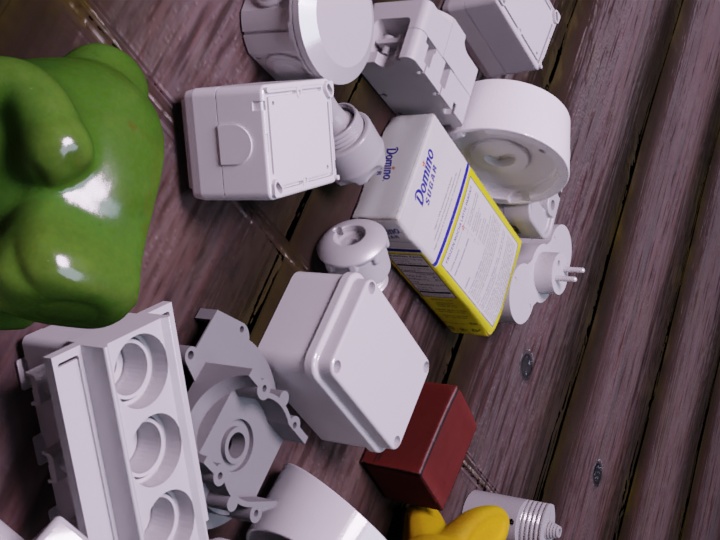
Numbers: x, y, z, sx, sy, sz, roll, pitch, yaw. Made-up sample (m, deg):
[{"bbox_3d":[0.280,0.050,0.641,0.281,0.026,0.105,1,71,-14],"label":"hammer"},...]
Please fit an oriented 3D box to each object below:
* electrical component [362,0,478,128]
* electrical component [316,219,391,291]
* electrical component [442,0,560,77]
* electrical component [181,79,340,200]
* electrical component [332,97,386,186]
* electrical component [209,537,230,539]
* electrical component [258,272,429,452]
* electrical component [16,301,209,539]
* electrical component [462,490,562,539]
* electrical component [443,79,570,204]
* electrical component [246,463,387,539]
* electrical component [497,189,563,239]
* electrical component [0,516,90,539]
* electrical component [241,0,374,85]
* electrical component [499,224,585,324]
[{"bbox_3d":[0.043,-0.149,0.768,0.089,0.050,0.055,42,59,-51],"label":"electrical component"},{"bbox_3d":[0.000,0.000,0.725,0.048,0.048,0.062,-56,143,-38],"label":"electrical component"},{"bbox_3d":[0.107,-0.209,0.859,0.096,0.061,0.061,47,54,-40],"label":"electrical component"},{"bbox_3d":[-0.055,-0.077,0.622,0.096,0.061,0.061,-25,114,-62],"label":"electrical component"},{"bbox_3d":[-0.012,-0.087,0.697,0.062,0.043,0.043,56,49,-42],"label":"electrical component"},{"bbox_3d":[-0.069,0.182,0.626,0.045,0.055,0.045,-10,101,-57],"label":"electrical component"},{"bbox_3d":[-0.008,0.061,0.706,0.113,0.057,0.078,55,49,-44],"label":"electrical component"},{"bbox_3d":[-0.121,0.084,0.528,0.079,0.063,0.121,-29,117,-53],"label":"electrical component"},{"bbox_3d":[0.132,0.216,0.917,0.043,0.081,0.043,-9,101,-57],"label":"electrical component"},{"bbox_3d":[0.111,-0.104,0.832,0.108,0.108,0.060,45,50,-49],"label":"electrical component"},{"bbox_3d":[-0.020,0.168,0.666,0.064,0.099,0.099,-53,135,-32],"label":"electrical component"},{"bbox_3d":[0.134,-0.076,0.909,0.054,0.059,0.095,44,57,-50],"label":"electrical component"},{"bbox_3d":[-0.159,0.136,0.474,0.076,0.083,0.047,42,49,-5],"label":"electrical component"},{"bbox_3d":[-0.030,-0.153,0.655,0.080,0.051,0.080,-9,101,-57],"label":"electrical component"},{"bbox_3d":[0.159,0.002,0.942,0.138,0.074,0.052,-39,124,-49],"label":"electrical component"}]
